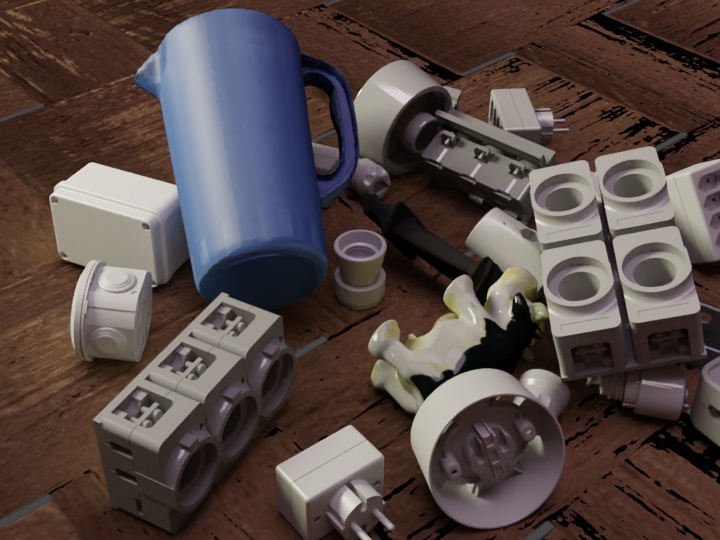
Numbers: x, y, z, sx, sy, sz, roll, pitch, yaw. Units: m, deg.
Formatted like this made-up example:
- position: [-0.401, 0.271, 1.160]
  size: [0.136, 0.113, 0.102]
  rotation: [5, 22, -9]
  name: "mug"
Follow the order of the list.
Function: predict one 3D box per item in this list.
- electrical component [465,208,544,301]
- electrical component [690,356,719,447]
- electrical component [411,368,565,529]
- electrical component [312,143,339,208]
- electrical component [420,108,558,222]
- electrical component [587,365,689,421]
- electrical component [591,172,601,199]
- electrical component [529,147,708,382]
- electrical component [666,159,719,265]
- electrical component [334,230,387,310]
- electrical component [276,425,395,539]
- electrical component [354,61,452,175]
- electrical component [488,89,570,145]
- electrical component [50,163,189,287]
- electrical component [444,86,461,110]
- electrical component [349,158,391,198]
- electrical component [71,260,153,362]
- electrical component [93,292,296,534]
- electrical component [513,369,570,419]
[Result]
- position: [0.141, -0.016, 0.945]
  size: [0.077, 0.043, 0.079]
  rotation: [41, 22, 14]
  name: "electrical component"
- position: [0.296, 0.093, 0.802]
  size: [0.095, 0.059, 0.054]
  rotation: [-23, 44, -27]
  name: "electrical component"
- position: [0.086, 0.120, 0.739]
  size: [0.099, 0.099, 0.064]
  rotation: [-13, 34, -16]
  name: "electrical component"
- position: [-0.068, -0.087, 1.034]
  size: [0.083, 0.047, 0.075]
  rotation: [15, 41, 15]
  name: "electrical component"
- position: [0.124, -0.099, 1.034]
  size: [0.121, 0.078, 0.063]
  rotation: [29, 75, 31]
  name: "electrical component"
- position: [0.213, 0.090, 0.820]
  size: [0.078, 0.040, 0.040]
  rotation: [10, 39, 12]
  name: "electrical component"
- position: [0.231, -0.031, 0.953]
  size: [0.063, 0.078, 0.121]
  rotation: [12, 34, -21]
  name: "electrical component"
- position: [0.195, -0.012, 0.836]
  size: [0.105, 0.060, 0.186]
  rotation: [-11, 43, 12]
  name: "electrical component"
- position: [0.302, -0.050, 0.979]
  size: [0.047, 0.083, 0.076]
  rotation: [-21, 5, -25]
  name: "electrical component"
- position: [0.000, 0.000, 0.920]
  size: [0.045, 0.055, 0.045]
  rotation: [0, 38, 0]
  name: "electrical component"
- position: [-0.009, 0.156, 0.729]
  size: [0.066, 0.047, 0.077]
  rotation: [-26, 45, -29]
  name: "electrical component"
- position: [0.045, -0.146, 1.067]
  size: [0.108, 0.108, 0.060]
  rotation: [-31, 54, -33]
  name: "electrical component"
- position: [0.178, -0.148, 1.114]
  size: [0.076, 0.047, 0.083]
  rotation: [-3, 38, -4]
  name: "electrical component"
- position: [-0.210, -0.039, 0.951]
  size: [0.113, 0.078, 0.057]
  rotation: [16, 38, 19]
  name: "electrical component"
- position: [0.074, -0.173, 1.148]
  size: [0.055, 0.048, 0.066]
  rotation: [16, 40, 8]
  name: "electrical component"
- position: [0.001, -0.094, 1.056]
  size: [0.035, 0.035, 0.061]
  rotation: [-24, 42, -27]
  name: "electrical component"
- position: [-0.197, 0.034, 0.858]
  size: [0.051, 0.080, 0.080]
  rotation: [6, 39, -1]
  name: "electrical component"
- position: [-0.111, 0.100, 0.765]
  size: [0.062, 0.089, 0.150]
  rotation: [19, 42, 22]
  name: "electrical component"
- position: [0.131, 0.104, 0.804]
  size: [0.040, 0.040, 0.046]
  rotation: [16, 46, 19]
  name: "electrical component"
